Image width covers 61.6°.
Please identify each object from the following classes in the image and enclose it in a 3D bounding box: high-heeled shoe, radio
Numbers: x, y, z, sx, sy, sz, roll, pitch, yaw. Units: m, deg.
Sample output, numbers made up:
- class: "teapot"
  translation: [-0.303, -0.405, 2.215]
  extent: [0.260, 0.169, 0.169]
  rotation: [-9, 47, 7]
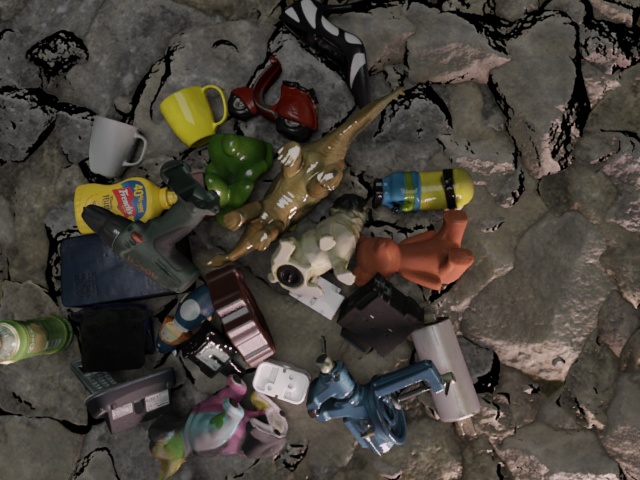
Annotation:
- class: "high-heeled shoe"
  translation: [0.010, -0.345, 1.012]
  extent: [0.145, 0.086, 0.248]
  rotation: [-12, 80, 5]
- class: "radio"
  translation: [-0.357, 0.047, 0.995]
  extent: [0.230, 0.073, 0.131]
  rotation: [-9, 84, 0]

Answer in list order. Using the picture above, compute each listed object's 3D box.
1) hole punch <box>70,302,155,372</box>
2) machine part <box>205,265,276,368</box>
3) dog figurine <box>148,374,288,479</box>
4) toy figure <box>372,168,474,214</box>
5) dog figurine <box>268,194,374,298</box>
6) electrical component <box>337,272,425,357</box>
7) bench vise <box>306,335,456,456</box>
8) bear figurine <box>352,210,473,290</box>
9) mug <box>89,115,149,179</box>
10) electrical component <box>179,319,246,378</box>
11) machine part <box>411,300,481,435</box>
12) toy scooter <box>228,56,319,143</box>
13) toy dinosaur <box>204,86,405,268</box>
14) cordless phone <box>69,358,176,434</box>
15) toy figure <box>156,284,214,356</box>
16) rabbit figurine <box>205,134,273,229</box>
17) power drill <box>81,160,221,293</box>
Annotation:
- class: "hole punch"
  translation: [-0.360, 0.168, 0.963]
  extent: [0.142, 0.092, 0.115]
  rotation: [-2, 90, -2]
- class: "machine part"
  translation: [-0.134, 0.128, 0.926]
  extent: [0.056, 0.179, 0.179]
  rotation: [-26, 84, -4]
- class: "dog figurine"
  translation: [-0.189, 0.349, 0.941]
  extent: [0.219, 0.108, 0.191]
  rotation: [-42, 111, 13]
- class: "toy figure"
  translation: [0.186, -0.087, 0.973]
  extent: [0.180, 0.089, 0.082]
  rotation: [0, 91, 0]
- class: "dog figurine"
  translation: [0.001, 0.000, 0.959]
  extent: [0.172, 0.191, 0.121]
  rotation: [-8, 119, 20]
- class: "electrical component"
  translation: [0.099, 0.139, 0.942]
  extent: [0.115, 0.058, 0.134]
  rotation: [37, 122, -7]
- class: "bench vise"
  translation: [0.105, 0.255, 0.909]
  extent: [0.241, 0.129, 0.223]
  rotation: [-27, 99, 19]
- class: "bear figurine"
  translation: [0.154, 0.019, 0.951]
  extent: [0.196, 0.131, 0.120]
  rotation: [6, 57, -1]
- class: "mug"
  translation: [-0.382, -0.169, 1.017]
  extent: [0.110, 0.081, 0.107]
  rotation: [18, 96, 0]
- class: "electrical component"
  translation: [-0.187, 0.209, 0.980]
  extent: [0.075, 0.048, 0.119]
  rotation: [-47, 122, 1]
- class: "machine part"
  translation: [0.220, 0.226, 0.950]
  extent: [0.079, 0.079, 0.243]
  rotation: [-19, 84, 1]
- class: "toy scooter"
  translation: [-0.075, -0.270, 1.011]
  extent: [0.184, 0.075, 0.135]
  rotation: [23, 86, 9]
- class: "toy dinosaur"
  translation: [-0.021, -0.109, 0.926]
  extent: [0.471, 0.198, 0.105]
  rotation: [-42, 90, 5]
- class: "cordless phone"
  translation: [-0.359, 0.250, 0.969]
  extent: [0.184, 0.146, 0.088]
  rotation: [23, 117, 44]
- class: "toy figure"
  translation: [-0.251, 0.148, 0.990]
  extent: [0.154, 0.057, 0.064]
  rotation: [-47, 49, 0]
- class: "rabbit figurine"
  translation: [-0.149, -0.101, 0.969]
  extent: [0.121, 0.159, 0.170]
  rotation: [5, 96, -6]
- class: "power drill"
  translation: [-0.276, -0.034, 0.893]
  extent: [0.232, 0.086, 0.207]
  rotation: [43, 112, 0]
